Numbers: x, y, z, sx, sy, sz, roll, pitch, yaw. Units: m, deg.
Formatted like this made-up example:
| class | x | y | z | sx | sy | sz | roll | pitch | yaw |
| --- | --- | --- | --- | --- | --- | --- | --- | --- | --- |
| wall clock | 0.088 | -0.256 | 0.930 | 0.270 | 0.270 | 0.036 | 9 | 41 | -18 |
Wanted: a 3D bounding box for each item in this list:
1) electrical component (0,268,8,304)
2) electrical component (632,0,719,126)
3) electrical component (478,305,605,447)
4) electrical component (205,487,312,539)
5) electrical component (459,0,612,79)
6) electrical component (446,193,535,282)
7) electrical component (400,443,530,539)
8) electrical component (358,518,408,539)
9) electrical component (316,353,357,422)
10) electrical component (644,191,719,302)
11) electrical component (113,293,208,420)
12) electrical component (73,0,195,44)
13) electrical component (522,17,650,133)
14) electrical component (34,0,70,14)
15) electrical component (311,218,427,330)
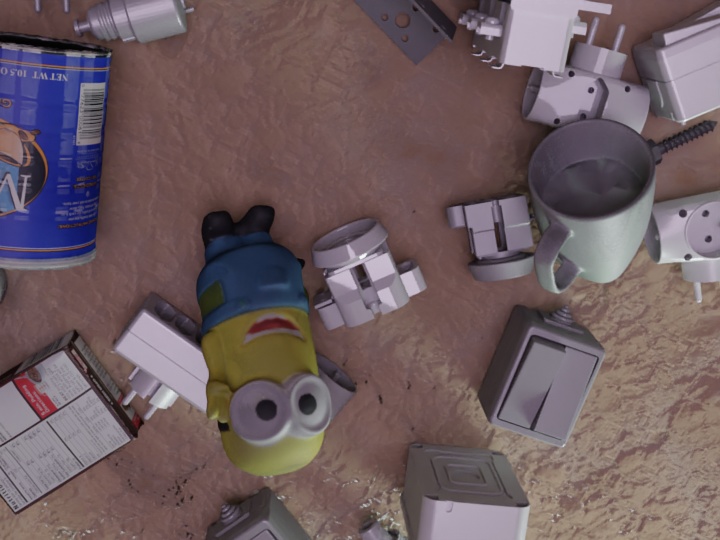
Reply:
| class | x | y | z | sx | sy | sz | roll | pitch | yaw |
| --- | --- | --- | --- | --- | --- | --- | --- | --- | --- |
| electrical component | -0.279 | 0.014 | 0.755 | 0.055 | 0.047 | 0.055 | -1 | 104 | -3 |
| electrical component | 0.243 | -0.147 | 0.732 | 0.096 | 0.061 | 0.061 | -22 | 104 | 3 |
| electrical component | 0.134 | 0.072 | 0.783 | 0.062 | 0.061 | 0.096 | 19 | 102 | -7 |
| electrical component | -0.074 | 0.216 | 0.809 | 0.062 | 0.061 | 0.096 | -35 | 103 | 6 |
| electrical component | 0.104 | -0.163 | 0.691 | 0.079 | 0.121 | 0.063 | 7 | 106 | -5 |
| electrical component | 0.098 | -0.023 | 0.766 | 0.066 | 0.048 | 0.055 | -10 | 97 | 0 |
| electrical component | 0.074 | 0.174 | 0.779 | 0.078 | 0.113 | 0.057 | 6 | 101 | -4 |
| electrical component | 0.023 | 0.219 | 0.824 | 0.043 | 0.043 | 0.062 | -34 | 102 | 6 |
| electrical component | -0.044 | 0.105 | 0.792 | 0.043 | 0.043 | 0.081 | 39 | 99 | -11 |
| electrical component | 0.250 | -0.016 | 0.775 | 0.077 | 0.044 | 0.079 | -11 | 105 | 0 |
| electrical component | -0.141 | 0.074 | 0.777 | 0.083 | 0.047 | 0.075 | 37 | 100 | -11 |
| electrical component | -0.152 | -0.171 | 0.718 | 0.078 | 0.040 | 0.040 | -15 | 104 | 1 |
| electrical component | 0.160 | -0.133 | 0.741 | 0.077 | 0.043 | 0.079 | 14 | 103 | -6 |
| electrical component | -0.203 | -0.207 | 0.703 | 0.066 | 0.047 | 0.076 | 0 | 104 | -3 |
| electrical component | 0.000 | 0.000 | 0.760 | 0.078 | 0.058 | 0.057 | -23 | 107 | 3 |
